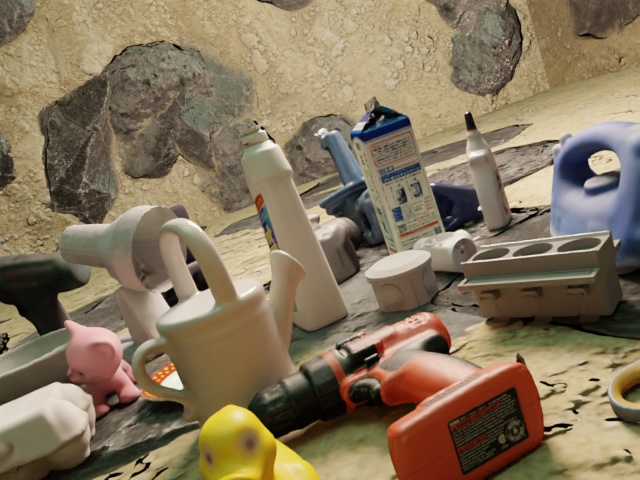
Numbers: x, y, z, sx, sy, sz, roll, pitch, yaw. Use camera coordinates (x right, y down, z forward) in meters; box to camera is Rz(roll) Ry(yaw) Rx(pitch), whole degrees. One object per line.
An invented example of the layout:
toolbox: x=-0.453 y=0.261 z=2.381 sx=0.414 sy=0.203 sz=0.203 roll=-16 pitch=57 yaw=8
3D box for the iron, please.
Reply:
iron: x=0.298 y=-0.060 z=0.598 sx=0.118 sy=0.141 sz=0.258 roll=-21 pitch=11 yaw=-5

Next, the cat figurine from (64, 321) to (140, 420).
cat figurine: x=-0.265 y=0.142 z=0.681 sx=0.067 sy=0.118 sz=0.127 roll=-24 pitch=11 yaw=-18

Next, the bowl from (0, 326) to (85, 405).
bowl: x=-0.393 y=0.188 z=0.799 sx=0.167 sy=0.075 sz=0.167 roll=-19 pitch=11 yaw=4

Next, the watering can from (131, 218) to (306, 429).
watering can: x=-0.089 y=0.068 z=0.520 sx=0.100 sy=0.194 sz=0.173 roll=-12 pitch=13 yaw=35

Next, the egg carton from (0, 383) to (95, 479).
egg carton: x=-0.301 y=0.204 z=0.569 sx=0.150 sy=0.069 sz=0.107 roll=-23 pitch=11 yaw=-13

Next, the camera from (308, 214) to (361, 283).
camera: x=0.008 y=0.003 z=0.921 sx=0.137 sy=0.101 sz=0.142 roll=-28 pitch=13 yaw=-36

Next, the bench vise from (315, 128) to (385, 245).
bench vise: x=0.071 y=-0.107 z=1.036 sx=0.122 sy=0.220 sz=0.206 roll=-29 pitch=14 yaw=-38

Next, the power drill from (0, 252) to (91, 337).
power drill: x=-0.458 y=0.117 z=0.910 sx=0.229 sy=0.208 sz=0.075 roll=-18 pitch=11 yaw=9

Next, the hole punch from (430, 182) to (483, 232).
hole punch: x=0.203 y=-0.067 z=0.944 sx=0.101 sy=0.091 sz=0.108 roll=-24 pitch=11 yaw=-19

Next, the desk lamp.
desk lamp: x=-0.277 y=0.065 z=0.827 sx=0.202 sy=0.214 sz=0.118 roll=-15 pitch=12 yaw=27

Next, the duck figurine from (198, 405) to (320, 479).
duck figurine: x=-0.045 y=0.143 z=0.358 sx=0.077 sy=0.086 sz=0.104 roll=-20 pitch=11 yaw=1

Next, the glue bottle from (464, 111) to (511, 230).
glue bottle: x=0.240 y=-0.105 z=0.843 sx=0.037 sy=0.173 sz=0.078 roll=-15 pitch=12 yaw=23

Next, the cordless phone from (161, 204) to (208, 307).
cordless phone: x=-0.251 y=0.044 z=0.965 sx=0.093 sy=0.185 sz=0.148 roll=-9 pitch=15 yaw=44
